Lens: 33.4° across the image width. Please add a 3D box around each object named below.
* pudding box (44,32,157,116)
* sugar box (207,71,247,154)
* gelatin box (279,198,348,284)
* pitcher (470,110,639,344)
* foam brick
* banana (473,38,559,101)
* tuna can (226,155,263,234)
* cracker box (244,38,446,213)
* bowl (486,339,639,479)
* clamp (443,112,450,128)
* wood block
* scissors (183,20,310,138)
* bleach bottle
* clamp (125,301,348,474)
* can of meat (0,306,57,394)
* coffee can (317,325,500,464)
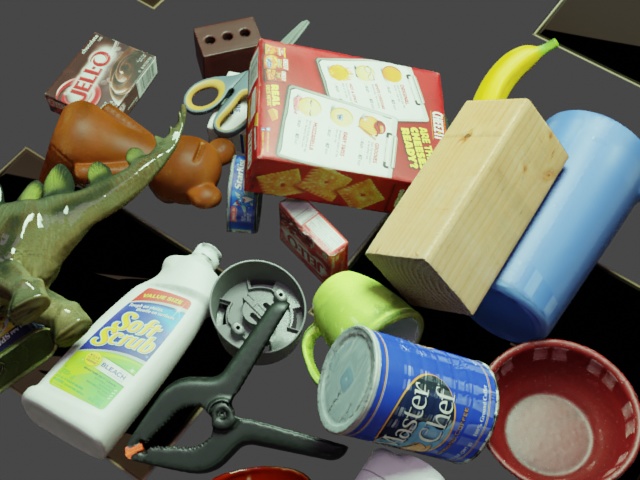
[{"bbox_3d":[-0.262,-0.189,1.289,0.090,0.039,0.113,24,60,14],"label":"pudding box"},{"bbox_3d":[-0.036,-0.139,1.258,0.176,0.048,0.093,11,57,10],"label":"sugar box"},{"bbox_3d":[-0.007,0.002,1.151,0.030,0.073,0.089,-35,65,-20],"label":"gelatin box"},{"bbox_3d":[0.236,-0.016,1.140,0.145,0.149,0.242,46,64,-19],"label":"pitcher"},{"bbox_3d":[-0.112,-0.234,1.313,0.078,0.051,0.053,-14,58,-10],"label":"foam brick"},{"bbox_3d":[0.217,-0.178,1.277,0.037,0.070,0.197,46,58,-19],"label":"banana"},{"bbox_3d":[-0.082,-0.050,1.175,0.034,0.086,0.086,5,57,0],"label":"tuna can"},{"bbox_3d":[0.027,-0.119,1.159,0.213,0.072,0.164,8,57,-15],"label":"cracker box"},{"bbox_3d":[0.230,0.181,1.049,0.162,0.055,0.162,0,57,-1],"label":"bowl"},{"bbox_3d":[0.118,-0.105,1.243,0.120,0.039,0.172,-27,58,-22],"label":"clamp"},{"bbox_3d":[0.149,-0.036,1.068,0.091,0.090,0.206,7,56,52],"label":"wood block"},{"bbox_3d":[-0.091,-0.201,1.264,0.096,0.016,0.201,16,58,12],"label":"scissors"},{"bbox_3d":[-0.187,0.097,1.095,0.103,0.068,0.250,26,58,15],"label":"bleach bottle"},{"bbox_3d":[-0.086,0.177,1.044,0.210,0.036,0.164,-29,82,-4],"label":"clamp"},{"bbox_3d":[-0.336,0.102,1.091,0.102,0.057,0.084,-37,63,-22],"label":"can of meat"},{"bbox_3d":[0.083,0.147,1.008,0.140,0.103,0.103,18,53,-25],"label":"coffee can"}]
